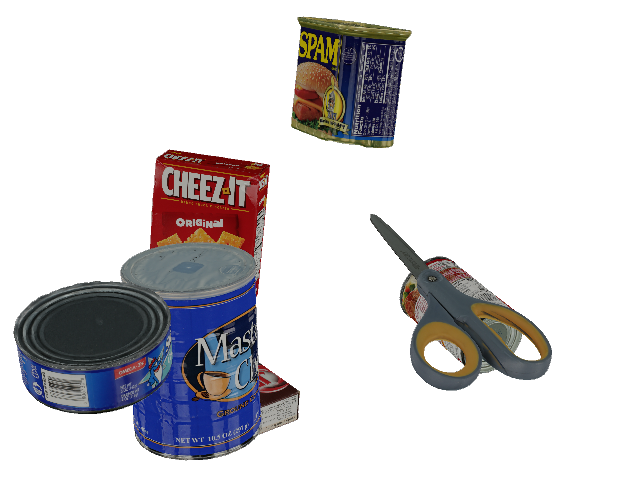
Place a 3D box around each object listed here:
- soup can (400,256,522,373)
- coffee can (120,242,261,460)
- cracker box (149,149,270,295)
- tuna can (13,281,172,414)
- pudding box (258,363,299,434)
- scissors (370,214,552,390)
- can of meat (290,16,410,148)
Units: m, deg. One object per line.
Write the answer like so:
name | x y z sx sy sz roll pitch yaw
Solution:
soup can | 0.129 0.067 0.978 0.068 0.068 0.102 0 26 -33
coffee can | -0.099 0.084 0.833 0.103 0.140 0.103 -1 20 0
cracker box | -0.171 -0.018 1.621 0.164 0.214 0.072 9 18 8
tuna can | -0.126 0.059 0.598 0.086 0.034 0.086 0 29 0
pudding box | -0.090 0.158 1.039 0.113 0.039 0.090 -17 29 -35
scissors | 0.066 0.040 0.720 0.096 0.016 0.202 -23 40 -31
can of meat | 0.019 -0.117 0.784 0.057 0.084 0.102 -1 15 -25
